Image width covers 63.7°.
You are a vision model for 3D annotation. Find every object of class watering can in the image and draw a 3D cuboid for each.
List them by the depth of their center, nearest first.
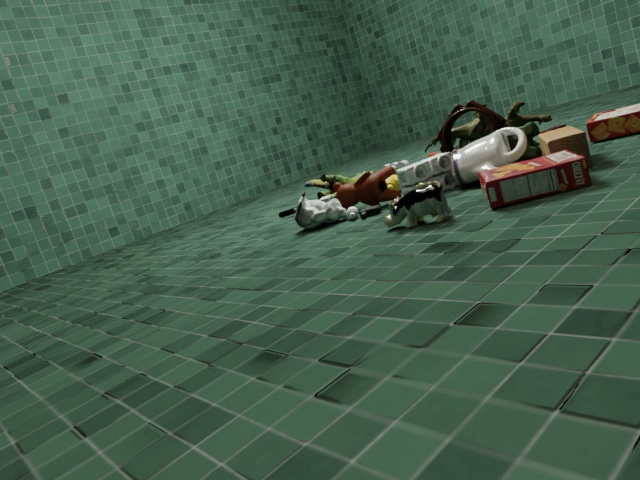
[{"bbox_3d":[0.473,-0.218,1.458,0.222,0.103,0.355,-23,24,33],"label":"watering can"}]

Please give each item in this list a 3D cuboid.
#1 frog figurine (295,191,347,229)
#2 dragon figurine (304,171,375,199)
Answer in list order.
[{"bbox_3d":[0.005,-0.082,1.633,0.159,0.122,0.137,19,3,1],"label":"frog figurine"},{"bbox_3d":[0.114,-0.236,2.112,0.244,0.120,0.413,-15,19,-22],"label":"dragon figurine"}]
